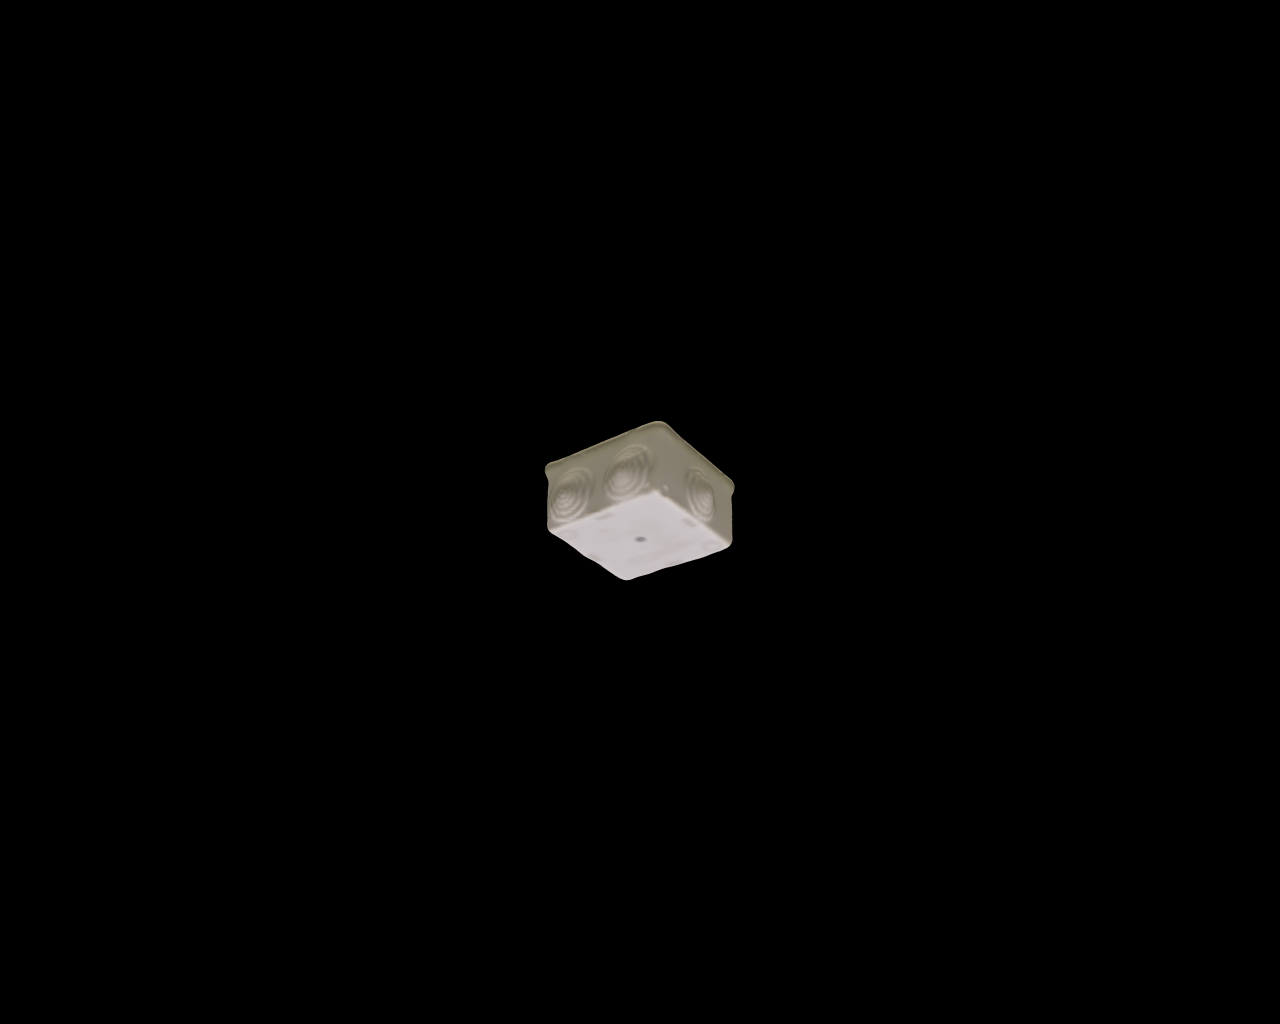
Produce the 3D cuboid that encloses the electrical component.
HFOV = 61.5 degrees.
[{"bbox_3d":[0.001,-0.003,0.650,0.099,0.048,0.099,-19,-36,29],"label":"electrical component"}]
